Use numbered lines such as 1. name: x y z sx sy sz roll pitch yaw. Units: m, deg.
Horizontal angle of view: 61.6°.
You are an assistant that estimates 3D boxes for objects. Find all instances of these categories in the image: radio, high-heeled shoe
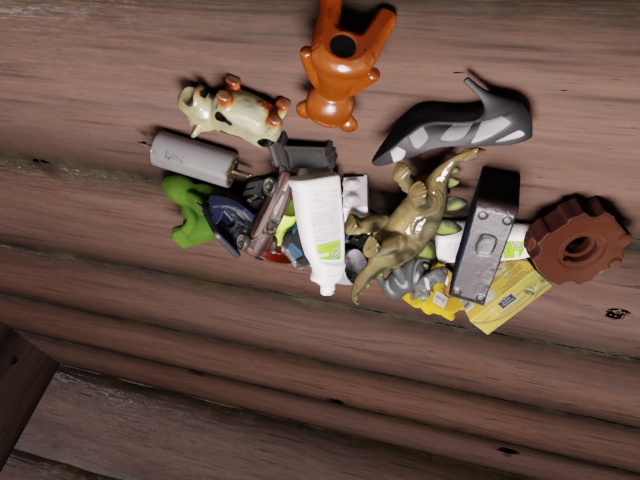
1. radio: 0.297 -0.002 0.978 0.073 0.131 0.229 13 125 12
2. high-heeled shoe: 0.212 -0.160 0.877 0.145 0.086 0.249 38 134 -19

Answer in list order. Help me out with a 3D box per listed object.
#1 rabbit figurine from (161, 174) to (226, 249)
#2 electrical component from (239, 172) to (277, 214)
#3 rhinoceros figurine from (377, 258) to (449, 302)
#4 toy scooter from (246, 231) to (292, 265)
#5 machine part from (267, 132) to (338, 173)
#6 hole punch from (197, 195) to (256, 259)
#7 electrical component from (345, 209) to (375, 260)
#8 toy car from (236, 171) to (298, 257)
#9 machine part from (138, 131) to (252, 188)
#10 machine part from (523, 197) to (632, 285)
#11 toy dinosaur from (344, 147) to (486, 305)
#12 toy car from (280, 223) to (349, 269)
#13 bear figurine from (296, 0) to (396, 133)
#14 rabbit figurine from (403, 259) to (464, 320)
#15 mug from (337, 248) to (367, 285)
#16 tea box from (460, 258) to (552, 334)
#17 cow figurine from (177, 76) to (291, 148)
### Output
1. rabbit figurine: -0.298 -0.077 1.243 0.159 0.121 0.170 -3 129 41
2. electrical component: -0.142 -0.098 1.171 0.119 0.075 0.047 -5 141 38
3. rhinoceros figurine: 0.199 0.084 1.176 0.073 0.112 0.190 -6 167 -33
4. toy scooter: -0.105 0.013 1.318 0.135 0.075 0.183 15 154 9
5. machine part: -0.037 -0.167 1.040 0.139 0.039 0.084 8 135 16
6. hole punch: -0.189 -0.041 1.160 0.116 0.092 0.142 51 180 36
7. electrical component: 0.120 0.002 1.210 0.115 0.058 0.134 28 147 -12
8. toy car: -0.099 -0.049 1.103 0.089 0.053 0.202 8 122 -43
9. machine part: -0.259 -0.167 1.115 0.243 0.079 0.079 18 148 1
10. machine part: 0.471 0.007 0.986 0.179 0.056 0.179 0 128 0
11. toy dinosaur: 0.155 -0.010 1.028 0.198 0.105 0.471 7 139 -36
12. toy car: -0.002 -0.004 1.186 0.109 0.161 0.103 46 179 18
13. bear figurine: 0.032 -0.257 0.825 0.120 0.132 0.195 18 167 1
14. rabbit figurine: 0.271 0.124 1.300 0.162 0.122 0.173 22 163 -25
15. mug: 0.048 0.060 1.223 0.107 0.080 0.109 -4 180 40
16. tea box: 0.384 0.105 1.132 0.068 0.098 0.169 37 113 -27
17. cow figurine: -0.163 -0.226 0.976 0.195 0.085 0.127 20 142 -5
